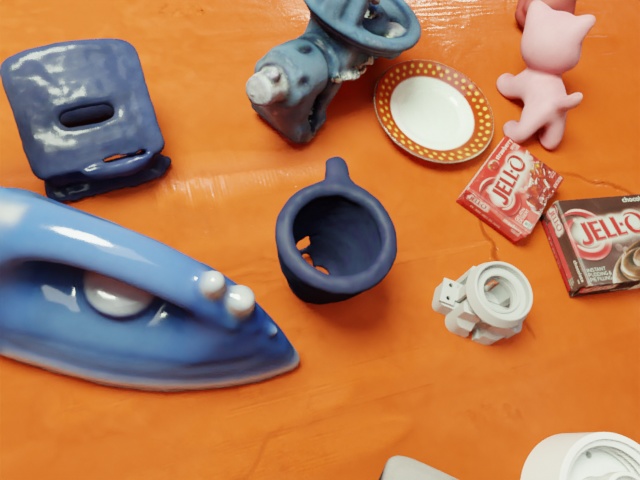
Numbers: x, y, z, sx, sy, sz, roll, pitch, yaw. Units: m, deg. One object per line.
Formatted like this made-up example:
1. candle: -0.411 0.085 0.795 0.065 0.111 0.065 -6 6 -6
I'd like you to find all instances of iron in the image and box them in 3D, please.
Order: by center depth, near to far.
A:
1. iron: -0.125 0.030 0.387 0.258 0.141 0.119 17 62 -6

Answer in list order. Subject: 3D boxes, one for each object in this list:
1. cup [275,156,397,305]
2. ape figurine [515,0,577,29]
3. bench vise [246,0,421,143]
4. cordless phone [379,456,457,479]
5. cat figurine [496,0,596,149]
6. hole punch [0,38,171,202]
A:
1. cup: 0.004 0.002 0.459 0.092 0.095 0.118 5 64 -11
2. ape figurine: 0.270 -0.286 0.666 0.078 0.092 0.076 -26 73 -23
3. bench vise: 0.028 -0.189 0.486 0.121 0.219 0.207 24 62 -2
4. cordless phone: 0.112 0.190 0.344 0.147 0.185 0.094 25 62 -1
5. cat figurine: 0.239 -0.178 0.591 0.067 0.117 0.128 3 64 -12
6. hole punch: -0.184 -0.096 0.461 0.109 0.091 0.101 -19 71 -21
